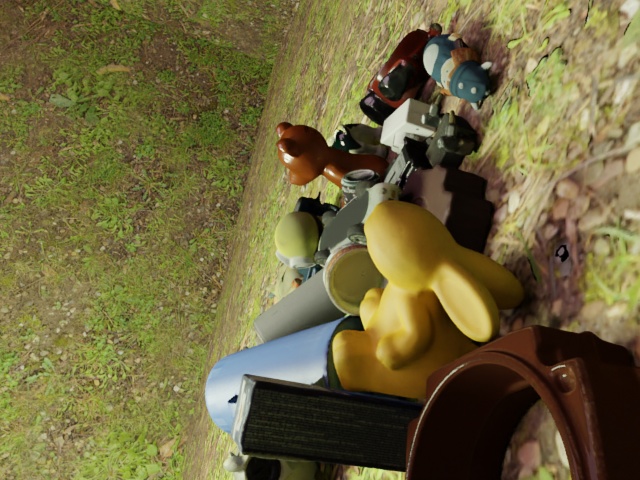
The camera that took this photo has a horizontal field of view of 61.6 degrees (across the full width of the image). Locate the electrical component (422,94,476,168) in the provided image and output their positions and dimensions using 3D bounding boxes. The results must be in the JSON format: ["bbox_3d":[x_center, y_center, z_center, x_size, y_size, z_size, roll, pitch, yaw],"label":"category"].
[{"bbox_3d":[0.151,-0.125,0.650,0.102,0.045,0.078,-94,25,-51],"label":"electrical component"}]

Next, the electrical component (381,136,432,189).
[{"bbox_3d":[0.113,-0.070,0.728,0.075,0.048,0.119,-90,23,-48],"label":"electrical component"}]

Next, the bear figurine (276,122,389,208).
[{"bbox_3d":[0.011,-0.099,0.841,0.120,0.196,0.131,-107,34,-59],"label":"bear figurine"}]

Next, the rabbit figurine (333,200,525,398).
[{"bbox_3d":[0.086,0.051,0.473,0.163,0.122,0.173,7,113,38],"label":"rabbit figurine"}]

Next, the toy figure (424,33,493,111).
[{"bbox_3d":[0.167,-0.209,0.661,0.155,0.058,0.064,-97,-15,-54],"label":"toy figure"}]

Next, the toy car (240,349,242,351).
[{"bbox_3d":[-0.110,0.237,0.865,0.202,0.053,0.089,-170,89,-79],"label":"toy car"}]

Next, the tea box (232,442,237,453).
[{"bbox_3d":[-0.091,0.323,0.975,0.068,0.098,0.169,-175,102,-74],"label":"tea box"}]

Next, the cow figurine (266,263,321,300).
[{"bbox_3d":[-0.050,0.101,1.093,0.127,0.085,0.195,-63,18,17],"label":"cow figurine"}]

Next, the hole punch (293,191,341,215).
[{"bbox_3d":[-0.001,-0.022,1.060,0.116,0.092,0.142,-9,-65,-73],"label":"hole punch"}]

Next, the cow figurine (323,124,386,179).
[{"bbox_3d":[0.045,-0.147,0.958,0.167,0.098,0.068,137,140,-62],"label":"cow figurine"}]

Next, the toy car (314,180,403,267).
[{"bbox_3d":[0.044,-0.014,0.692,0.201,0.056,0.073,141,143,-64],"label":"toy car"}]

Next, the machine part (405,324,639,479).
[{"bbox_3d":[0.132,0.169,0.342,0.201,0.087,0.201,128,152,-55],"label":"machine part"}]

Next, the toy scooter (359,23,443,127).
[{"bbox_3d":[0.127,-0.249,0.802,0.135,0.075,0.184,-55,2,-6],"label":"toy scooter"}]

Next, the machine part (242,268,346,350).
[{"bbox_3d":[-0.010,0.099,0.784,0.243,0.079,0.079,-36,16,-3],"label":"machine part"}]

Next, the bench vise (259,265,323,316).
[{"bbox_3d":[-0.030,0.141,0.907,0.224,0.129,0.240,-169,91,-70],"label":"bench vise"}]

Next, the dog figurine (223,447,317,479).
[{"bbox_3d":[-0.076,0.324,0.796,0.190,0.172,0.121,-25,40,62],"label":"dog figurine"}]

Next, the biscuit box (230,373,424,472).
[{"bbox_3d":[0.023,0.173,0.502,0.059,0.203,0.062,161,122,-70],"label":"biscuit box"}]

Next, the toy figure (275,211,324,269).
[{"bbox_3d":[-0.005,-0.003,0.851,0.082,0.180,0.089,-16,87,34],"label":"toy figure"}]

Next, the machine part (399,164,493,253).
[{"bbox_3d":[0.122,-0.002,0.612,0.179,0.056,0.179,-164,90,-76],"label":"machine part"}]
